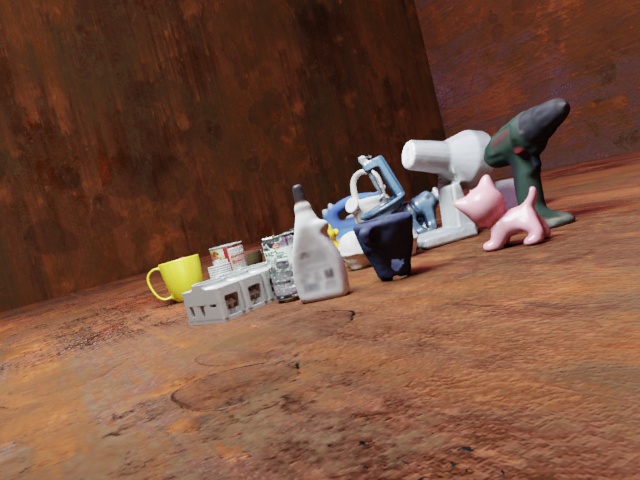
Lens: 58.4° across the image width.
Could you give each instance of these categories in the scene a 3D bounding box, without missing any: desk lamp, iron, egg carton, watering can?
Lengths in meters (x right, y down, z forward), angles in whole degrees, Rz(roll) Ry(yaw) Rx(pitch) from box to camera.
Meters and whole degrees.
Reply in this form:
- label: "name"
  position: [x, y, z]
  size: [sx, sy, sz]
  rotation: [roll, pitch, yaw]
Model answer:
- label: "desk lamp"
  position: [0.256, -0.107, 1.153]
  size: [0.203, 0.213, 0.117]
  rotation: [-16, 4, -19]
- label: "iron"
  position: [0.093, -0.064, 1.661]
  size: [0.258, 0.141, 0.119]
  rotation: [-14, 4, 6]
- label: "egg carton"
  position: [0.109, 0.008, 1.093]
  size: [0.150, 0.069, 0.107]
  rotation: [-14, 4, -4]
- label: "watering can"
  position: [0.130, -0.088, 1.479]
  size: [0.100, 0.194, 0.173]
  rotation: [-13, 4, 15]

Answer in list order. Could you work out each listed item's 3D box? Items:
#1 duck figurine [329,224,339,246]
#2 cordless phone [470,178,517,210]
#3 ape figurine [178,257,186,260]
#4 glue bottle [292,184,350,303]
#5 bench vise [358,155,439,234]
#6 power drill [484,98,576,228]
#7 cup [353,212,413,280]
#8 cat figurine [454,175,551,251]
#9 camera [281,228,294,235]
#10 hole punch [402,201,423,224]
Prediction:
- label: "duck figurine"
  position: [0.013, 0.005, 1.367]
  size: [0.105, 0.086, 0.077]
  rotation: [-18, 6, -44]
- label: "cordless phone"
  position: [0.387, -0.134, 1.273]
  size: [0.094, 0.185, 0.147]
  rotation: [-18, 5, -40]
- label: "ape figurine"
  position: [-0.313, 0.086, 1.338]
  size: [0.077, 0.092, 0.076]
  rotation: [-13, 4, 14]
- label: "glue bottle"
  position: [-0.012, 0.002, 0.841]
  size: [0.078, 0.173, 0.037]
  rotation: [-13, 4, 17]
- label: "bench vise"
  position: [0.177, -0.105, 1.356]
  size: [0.208, 0.220, 0.121]
  rotation: [-16, 4, -19]
- label: "power drill"
  position: [0.377, -0.125, 1.009]
  size: [0.076, 0.208, 0.229]
  rotation: [-15, 4, -15]
- label: "cup"
  position: [0.098, 0.014, 0.857]
  size: [0.091, 0.095, 0.118]
  rotation: [-12, 5, 30]
- label: "cat figurine"
  position: [0.282, -0.047, 0.897]
  size: [0.127, 0.118, 0.067]
  rotation: [-12, 5, 32]
- label: "camera"
  position: [-0.036, 0.001, 1.482]
  size: [0.143, 0.101, 0.137]
  rotation: [-14, 4, -3]
- label: "hole punch"
  position: [0.252, -0.067, 1.503]
  size: [0.101, 0.091, 0.109]
  rotation: [-13, 4, 16]
